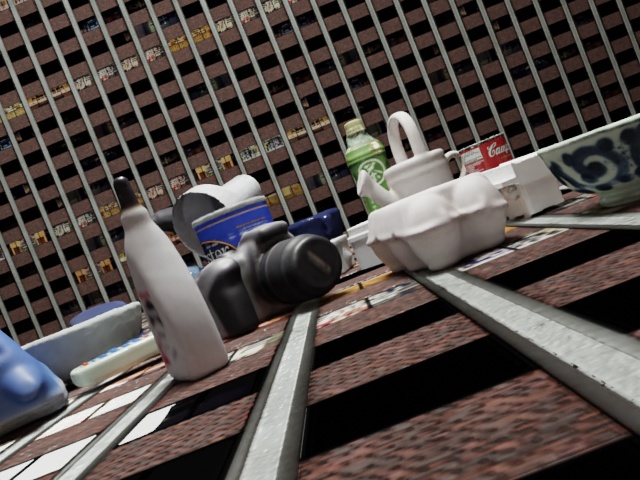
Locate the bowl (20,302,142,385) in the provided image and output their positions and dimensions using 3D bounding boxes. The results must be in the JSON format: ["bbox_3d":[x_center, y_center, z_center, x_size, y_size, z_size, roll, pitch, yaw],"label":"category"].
[{"bbox_3d":[-0.310,0.146,0.767,0.167,0.075,0.167,-22,1,1],"label":"bowl"}]

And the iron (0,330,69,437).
[{"bbox_3d":[-0.349,0.130,0.603,0.119,0.141,0.257,-23,2,-24],"label":"iron"}]

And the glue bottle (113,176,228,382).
[{"bbox_3d":[-0.132,0.030,0.469,0.037,0.173,0.078,-23,2,-34],"label":"glue bottle"}]

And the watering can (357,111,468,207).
[{"bbox_3d":[0.143,-0.103,0.886,0.173,0.194,0.100,-23,2,-31],"label":"watering can"}]

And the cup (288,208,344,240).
[{"bbox_3d":[0.009,0.003,0.927,0.092,0.095,0.117,-22,2,-19],"label":"cup"}]

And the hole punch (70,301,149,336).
[{"bbox_3d":[-0.375,0.157,1.024,0.109,0.091,0.100,-23,2,-37],"label":"hole punch"}]

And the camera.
[{"bbox_3d":[-0.052,0.032,0.623,0.143,0.101,0.136,-23,2,-34],"label":"camera"}]

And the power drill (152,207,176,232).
[{"bbox_3d":[-0.187,0.016,1.098,0.230,0.208,0.075,-23,2,-44],"label":"power drill"}]

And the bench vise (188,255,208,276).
[{"bbox_3d":[-0.234,0.025,1.219,0.208,0.220,0.121,-23,2,-34],"label":"bench vise"}]

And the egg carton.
[{"bbox_3d":[0.111,-0.014,0.557,0.107,0.069,0.150,-22,2,-15],"label":"egg carton"}]

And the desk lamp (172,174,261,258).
[{"bbox_3d":[-0.133,-0.005,0.986,0.117,0.213,0.204,-21,2,29],"label":"desk lamp"}]
